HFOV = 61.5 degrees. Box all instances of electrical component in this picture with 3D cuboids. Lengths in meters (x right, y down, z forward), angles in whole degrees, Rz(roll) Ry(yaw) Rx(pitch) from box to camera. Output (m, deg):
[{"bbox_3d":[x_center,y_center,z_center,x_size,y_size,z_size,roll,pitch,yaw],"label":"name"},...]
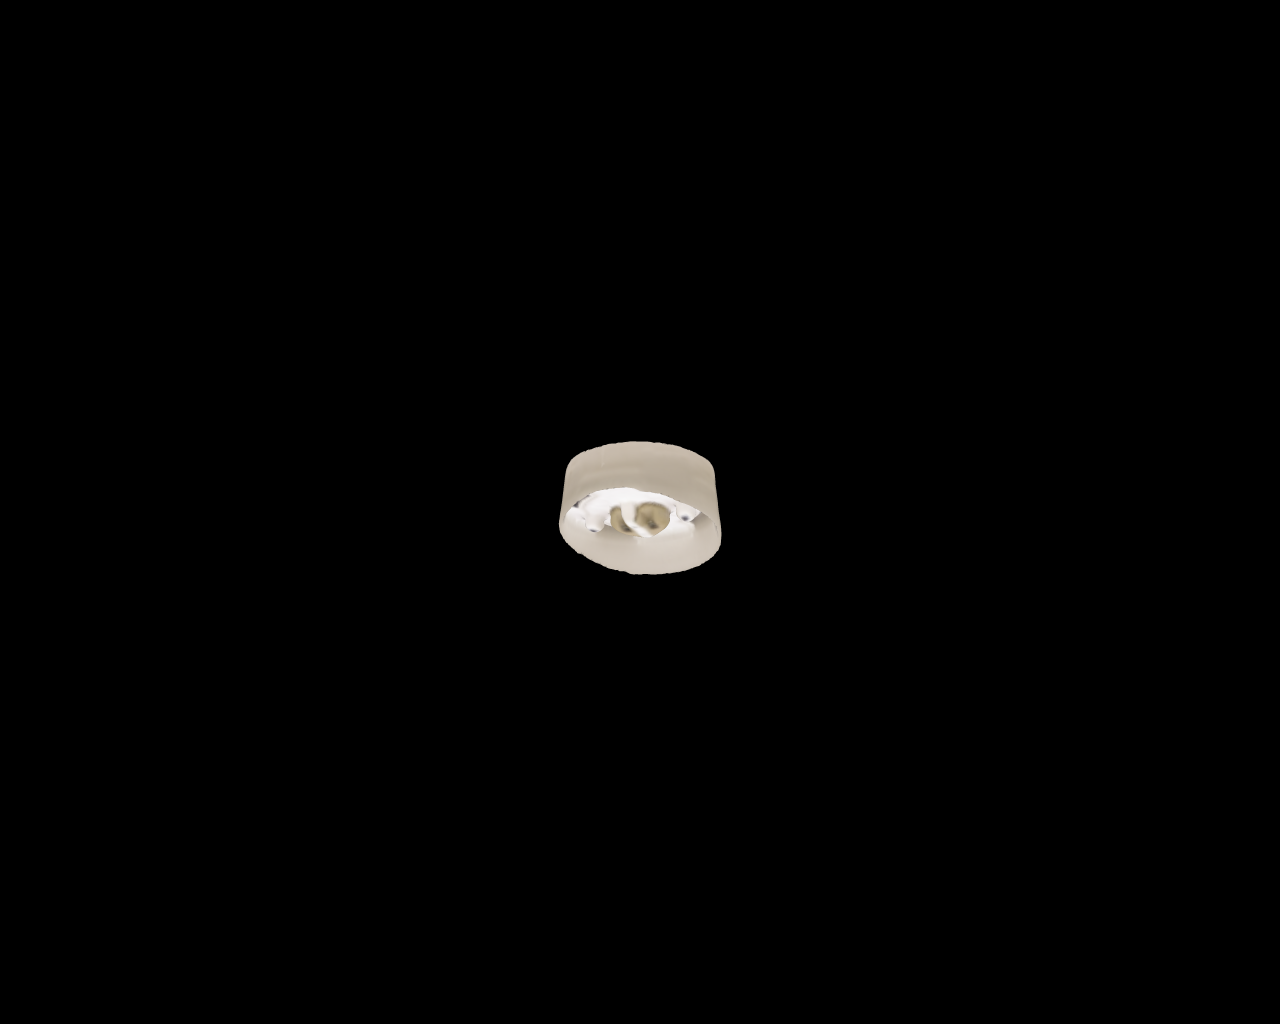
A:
[{"bbox_3d":[0.001,-0.003,0.650,0.099,0.064,0.099,0,-19,0],"label":"electrical component"}]
